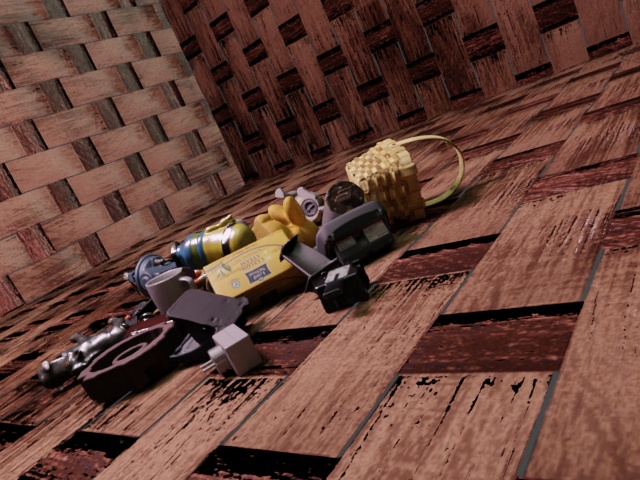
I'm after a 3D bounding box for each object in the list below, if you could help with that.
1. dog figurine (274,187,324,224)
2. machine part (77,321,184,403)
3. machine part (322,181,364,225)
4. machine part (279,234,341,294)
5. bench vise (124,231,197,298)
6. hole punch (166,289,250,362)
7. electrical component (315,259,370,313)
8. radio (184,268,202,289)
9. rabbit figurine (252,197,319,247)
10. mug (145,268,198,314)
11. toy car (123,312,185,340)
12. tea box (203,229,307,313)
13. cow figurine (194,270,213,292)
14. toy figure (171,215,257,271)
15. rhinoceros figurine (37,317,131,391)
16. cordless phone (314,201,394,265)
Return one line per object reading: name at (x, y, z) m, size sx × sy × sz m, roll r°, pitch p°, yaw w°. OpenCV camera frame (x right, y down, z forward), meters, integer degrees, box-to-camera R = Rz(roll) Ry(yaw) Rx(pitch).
dog figurine at (-0.028, -0.093, 1.553) m, size 0.173 × 0.121 × 0.190 m, roll 18°, pitch 11°, yaw 21°
machine part at (-0.316, 0.206, 0.917) m, size 0.179 × 0.056 × 0.179 m, roll -24°, pitch 12°, yaw 5°
machine part at (0.045, -0.054, 1.108) m, size 0.079 × 0.079 × 0.243 m, roll -27°, pitch -17°, yaw -12°
machine part at (-0.016, 0.046, 0.938) m, size 0.084 × 0.039 × 0.139 m, roll -36°, pitch 54°, yaw -24°
bench vise at (-0.439, 0.086, 1.486) m, size 0.241 × 0.128 × 0.223 m, roll -8°, pitch 20°, yaw 31°
hole punch at (-0.184, 0.147, 0.890) m, size 0.116 × 0.092 × 0.142 m, roll 9°, pitch 16°, yaw 7°
electrical component at (0.035, 0.075, 0.823) m, size 0.075 × 0.047 × 0.119 m, roll -22°, pitch 13°, yaw 10°
radio at (-0.230, 0.048, 1.358) m, size 0.229 × 0.073 × 0.131 m, roll -31°, pitch 14°, yaw -26°
rabbit figurine at (-0.069, -0.007, 1.175) m, size 0.173 × 0.162 × 0.122 m, roll -10°, pitch -9°, yaw -41°
mug at (-0.290, 0.118, 1.108) m, size 0.110 × 0.107 × 0.081 m, roll -14°, pitch 17°, yaw 24°
toy car at (-0.280, 0.161, 1.037) m, size 0.202 × 0.053 × 0.089 m, roll -19°, pitch 24°, yaw 7°
tea box at (-0.120, 0.064, 1.012) m, size 0.170 × 0.068 × 0.098 m, roll -27°, pitch 53°, yaw -13°
cow figurine at (-0.208, 0.083, 1.172) m, size 0.127 × 0.085 × 0.195 m, roll -32°, pitch 12°, yaw -5°
toy figure at (-0.212, 0.018, 1.083) m, size 0.180 × 0.089 × 0.082 m, roll -16°, pitch -30°, yaw 11°
rhinoceros figurine at (-0.457, 0.228, 1.065) m, size 0.190 × 0.073 × 0.112 m, roll -27°, pitch 23°, yaw -22°
cordless phone at (0.055, 0.000, 1.051) m, size 0.147 × 0.088 × 0.184 m, roll -27°, pitch -2°, yaw -14°
